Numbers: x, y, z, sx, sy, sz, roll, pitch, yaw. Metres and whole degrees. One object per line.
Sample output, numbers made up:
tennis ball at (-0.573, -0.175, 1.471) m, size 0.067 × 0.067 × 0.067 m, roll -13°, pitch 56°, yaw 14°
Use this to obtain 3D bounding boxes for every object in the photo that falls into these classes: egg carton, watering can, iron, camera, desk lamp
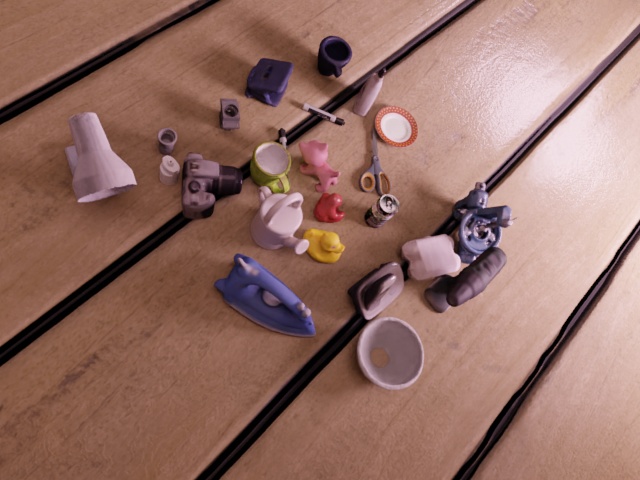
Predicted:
egg carton at (0.283, 0.043, 1.460) m, size 0.150 × 0.069 × 0.107 m, roll -12°, pitch 75°, yaw -22°
watering can at (-0.085, -0.049, 1.300) m, size 0.173 × 0.193 × 0.101 m, roll 39°, pitch 64°, yaw -2°
iron at (-0.097, 0.126, 1.263) m, size 0.258 × 0.141 × 0.119 m, roll 34°, pitch 64°, yaw -4°
camera at (-0.249, -0.129, 1.325) m, size 0.137 × 0.100 × 0.143 m, roll 2°, pitch 71°, yaw -18°
desk lamp at (-0.470, -0.158, 1.198) m, size 0.118 × 0.213 × 0.203 m, roll -20°, pitch 78°, yaw -23°

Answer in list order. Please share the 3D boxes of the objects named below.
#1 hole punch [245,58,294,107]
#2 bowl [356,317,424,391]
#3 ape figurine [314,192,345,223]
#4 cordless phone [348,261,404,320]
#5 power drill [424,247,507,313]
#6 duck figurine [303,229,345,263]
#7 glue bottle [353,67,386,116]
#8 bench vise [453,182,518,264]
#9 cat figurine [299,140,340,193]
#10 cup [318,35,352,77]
hole punch at (-0.131, -0.414, 1.472) m, size 0.101 × 0.091 × 0.109 m, roll 24°, pitch 65°, yaw -9°
bowl at (0.152, 0.267, 1.333) m, size 0.168 × 0.074 × 0.167 m, roll 6°, pitch 69°, yaw -16°
ape figurine at (0.028, -0.085, 1.408) m, size 0.076 × 0.092 × 0.078 m, roll -16°, pitch 77°, yaw -23°
cordless phone at (0.154, 0.103, 1.331) m, size 0.148 × 0.184 × 0.094 m, roll -39°, pitch 86°, yaw -26°
power drill at (0.342, 0.108, 1.380) m, size 0.230 × 0.208 × 0.075 m, roll -37°, pitch 85°, yaw -26°
duck figurine at (0.013, 0.005, 1.374) m, size 0.104 × 0.086 × 0.077 m, roll 35°, pitch 64°, yaw -4°
glue bottle at (0.137, -0.403, 1.513) m, size 0.037 × 0.173 × 0.078 m, roll 17°, pitch 67°, yaw -12°
bench vise at (0.409, -0.062, 1.456) m, size 0.122 × 0.219 × 0.207 m, roll -5°, pitch 73°, yaw -20°
cat figurine at (0.000, -0.194, 1.423) m, size 0.128 × 0.117 × 0.067 m, roll 45°, pitch 64°, yaw 1°
cup at (0.033, -0.476, 1.547) m, size 0.092 × 0.094 × 0.118 m, roll -3°, pitch 72°, yaw -19°
